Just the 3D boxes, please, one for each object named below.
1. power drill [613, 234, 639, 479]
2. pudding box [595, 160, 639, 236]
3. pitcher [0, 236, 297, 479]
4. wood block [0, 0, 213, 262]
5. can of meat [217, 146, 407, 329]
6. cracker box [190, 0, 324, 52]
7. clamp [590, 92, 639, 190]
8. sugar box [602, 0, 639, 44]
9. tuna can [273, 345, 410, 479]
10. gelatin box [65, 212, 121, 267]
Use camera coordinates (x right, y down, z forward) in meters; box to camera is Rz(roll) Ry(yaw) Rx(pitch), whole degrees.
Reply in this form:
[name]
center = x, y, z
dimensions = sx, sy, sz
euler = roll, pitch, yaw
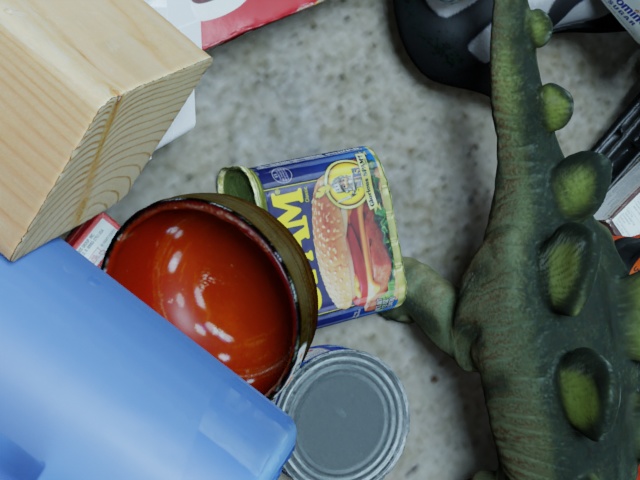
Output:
[power drill]
center = 0.203, 0.089, 0.635
dimensions = 0.057, 0.185, 0.187
euler = -16, 107, -20
[pudding box]
center = 0.240, -0.013, 0.715
dimensions = 0.113, 0.039, 0.090
euler = -41, 102, -18
[pitcher]
center = -0.138, 0.063, 0.462
dimensions = 0.243, 0.145, 0.149
euler = 34, 68, 3
[wood block]
center = -0.162, -0.100, 0.448
dimensions = 0.206, 0.090, 0.091
euler = 41, 120, 4
[can of meat]
center = -0.004, 0.001, 0.607
dimensions = 0.083, 0.058, 0.102
euler = -13, 97, -24
[cracker box]
center = -0.026, -0.209, 0.583
dimensions = 0.213, 0.072, 0.164
euler = -28, 101, -19
[clamp]
center = 0.237, -0.110, 0.661
dimensions = 0.036, 0.165, 0.209
euler = 40, 67, -6
[sugar box]
center = 0.235, -0.184, 0.611
dimensions = 0.176, 0.048, 0.093
euler = -41, 94, -13
[tuna can]
center = 0.008, 0.105, 0.625
dimensions = 0.086, 0.034, 0.086
euler = -1, 92, -22
[gelatin box]
center = -0.111, 0.038, 0.578
dimensions = 0.089, 0.030, 0.073
euler = 41, 78, -18
